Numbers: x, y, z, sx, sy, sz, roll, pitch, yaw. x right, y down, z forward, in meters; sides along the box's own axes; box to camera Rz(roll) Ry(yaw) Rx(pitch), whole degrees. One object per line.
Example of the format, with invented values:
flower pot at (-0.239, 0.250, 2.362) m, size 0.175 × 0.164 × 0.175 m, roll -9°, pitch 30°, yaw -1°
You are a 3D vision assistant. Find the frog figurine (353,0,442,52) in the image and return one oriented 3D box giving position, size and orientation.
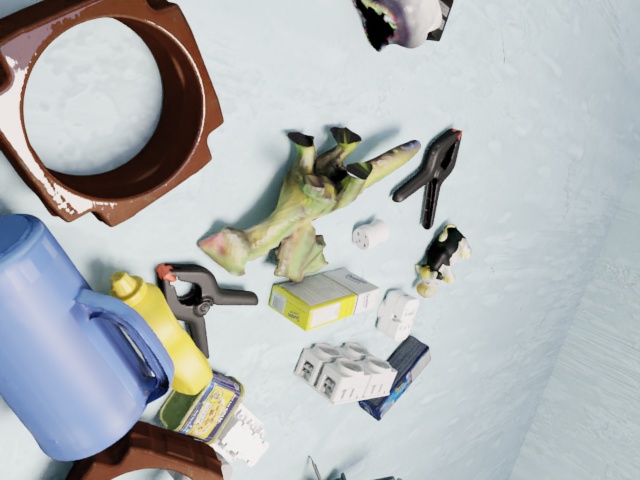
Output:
frog figurine at (0.136, -0.364, 0.749) m, size 0.160 × 0.124 × 0.135 m, roll -44°, pitch 119°, yaw -6°

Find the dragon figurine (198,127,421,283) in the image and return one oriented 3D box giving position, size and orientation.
dragon figurine at (0.002, -0.041, 0.808) m, size 0.413 × 0.124 × 0.238 m, roll -13°, pitch 137°, yaw -42°
